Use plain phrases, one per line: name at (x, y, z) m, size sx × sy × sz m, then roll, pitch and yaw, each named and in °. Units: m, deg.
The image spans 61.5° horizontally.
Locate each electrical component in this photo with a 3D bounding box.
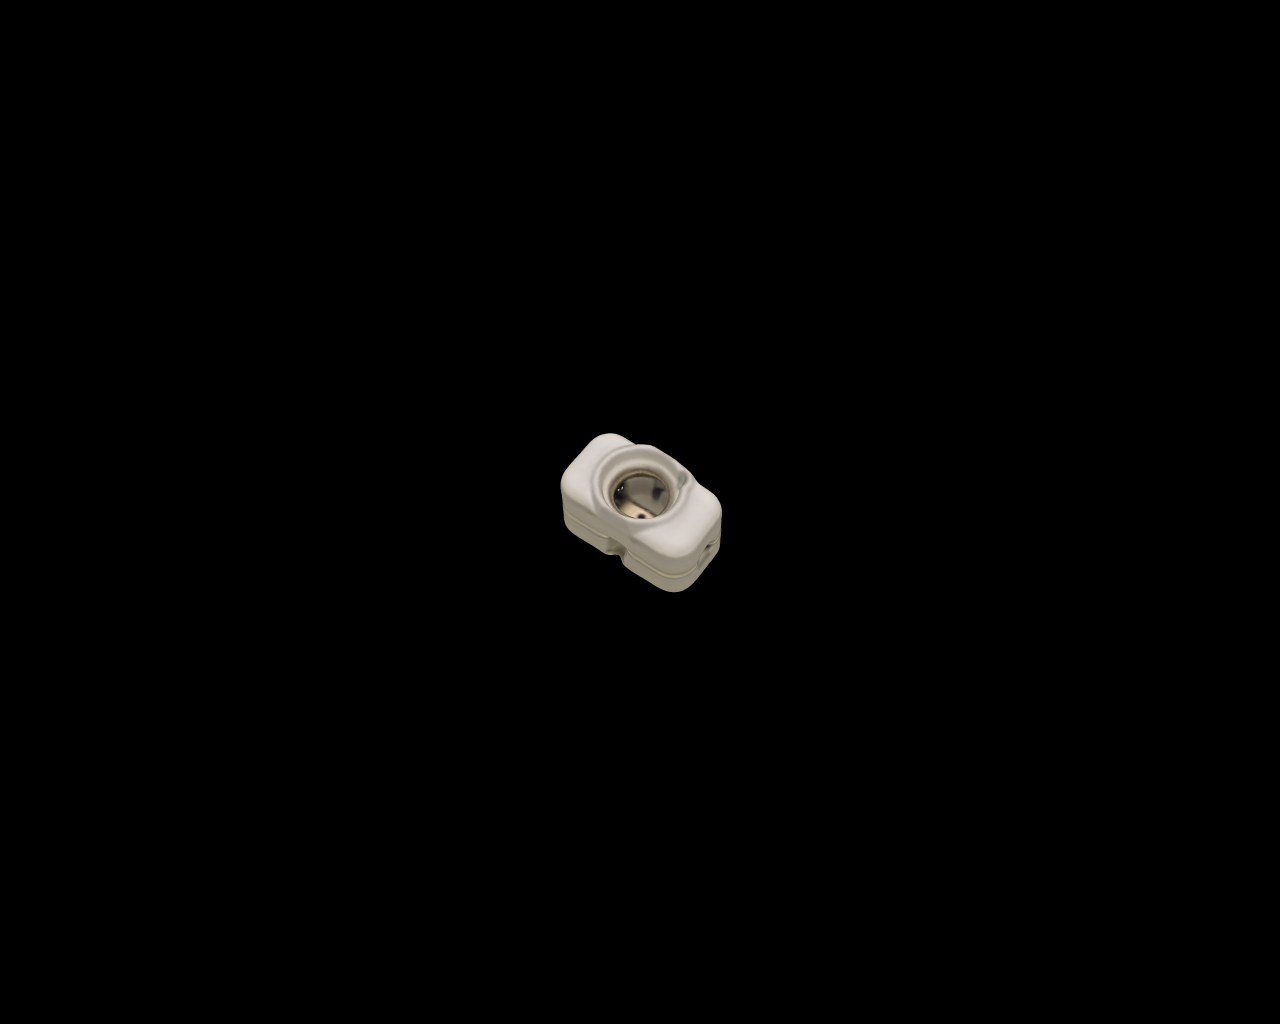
electrical component at (0.001, -0.003, 0.650) m, size 0.095 × 0.054 × 0.059 m, roll 32°, pitch -26°, yaw 18°
